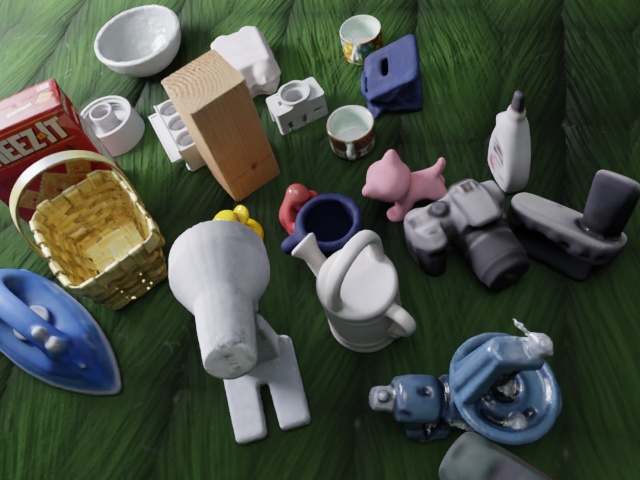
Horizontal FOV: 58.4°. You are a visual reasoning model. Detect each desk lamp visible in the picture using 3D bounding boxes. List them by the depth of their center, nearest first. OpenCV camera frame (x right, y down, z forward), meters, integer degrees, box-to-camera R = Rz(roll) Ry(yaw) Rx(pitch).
[{"bbox_3d":[-0.093,0.109,0.679,0.118,0.214,0.203,-19,58,0],"label":"desk lamp"}]

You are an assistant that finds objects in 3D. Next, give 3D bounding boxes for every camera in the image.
[{"bbox_3d":[0.200,-0.002,0.756,0.143,0.101,0.136,-25,58,-4],"label":"camera"}]

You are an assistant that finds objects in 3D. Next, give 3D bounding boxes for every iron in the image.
[{"bbox_3d":[-0.383,0.116,0.774,0.257,0.142,0.119,28,68,24],"label":"iron"}]

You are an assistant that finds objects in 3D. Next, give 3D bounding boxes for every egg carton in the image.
[{"bbox_3d":[-0.135,-0.317,1.029,0.107,0.069,0.150,-23,58,-3],"label":"egg carton"}]

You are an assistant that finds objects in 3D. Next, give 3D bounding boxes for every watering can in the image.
[{"bbox_3d":[0.039,0.055,0.697,0.172,0.194,0.101,12,63,18],"label":"watering can"}]

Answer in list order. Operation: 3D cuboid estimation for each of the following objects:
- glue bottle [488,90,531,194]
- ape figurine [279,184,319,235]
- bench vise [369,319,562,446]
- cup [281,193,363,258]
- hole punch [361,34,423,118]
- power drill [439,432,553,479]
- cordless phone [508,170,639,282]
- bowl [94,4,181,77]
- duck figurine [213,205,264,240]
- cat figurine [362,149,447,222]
[{"bbox_3d":[0.262,-0.141,0.784,0.037,0.173,0.078,-19,58,0],"label":"glue bottle"},{"bbox_3d":[-0.027,-0.046,0.831,0.076,0.092,0.078,25,67,24],"label":"ape figurine"},{"bbox_3d":[0.159,0.161,0.595,0.207,0.220,0.121,-22,58,-3],"label":"bench vise"},{"bbox_3d":[0.007,0.003,0.794,0.118,0.095,0.091,-29,58,-7],"label":"cup"},{"bbox_3d":[0.117,-0.270,0.939,0.101,0.091,0.108,-5,59,8],"label":"hole punch"},{"bbox_3d":[0.215,0.274,0.523,0.229,0.209,0.076,32,70,26],"label":"power drill"},{"bbox_3d":[0.313,-0.043,0.709,0.147,0.185,0.094,26,67,24],"label":"cordless phone"},{"bbox_3d":[-0.336,-0.366,1.094,0.167,0.075,0.167,-5,59,8],"label":"bowl"},{"bbox_3d":[-0.132,-0.004,0.830,0.077,0.086,0.105,28,68,25],"label":"duck figurine"},{"bbox_3d":[0.120,-0.084,0.811,0.127,0.118,0.067,-15,58,2],"label":"cat figurine"}]
